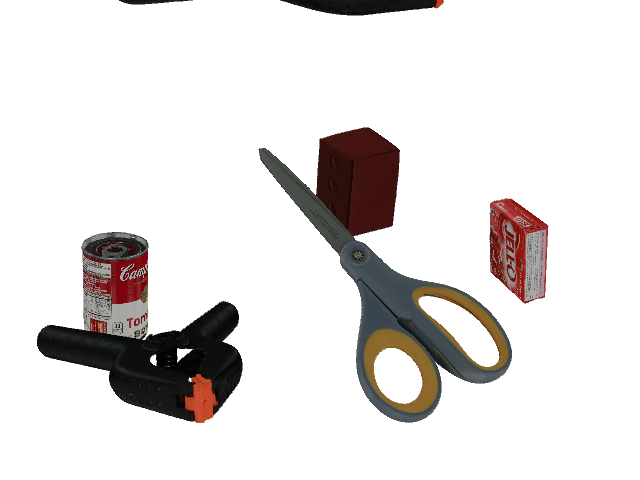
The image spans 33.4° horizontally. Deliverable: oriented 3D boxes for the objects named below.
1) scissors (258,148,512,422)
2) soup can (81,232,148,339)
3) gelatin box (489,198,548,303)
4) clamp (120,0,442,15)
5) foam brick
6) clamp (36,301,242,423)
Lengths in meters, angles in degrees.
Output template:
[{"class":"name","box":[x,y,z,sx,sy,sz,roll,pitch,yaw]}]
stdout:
[{"class":"scissors","box":[0.016,0.029,0.622,0.202,0.096,0.016,34,-25,15]},{"class":"soup can","box":[-0.214,0.051,1.115,0.068,0.102,0.068,3,23,-1]},{"class":"gelatin box","box":[0.207,0.010,1.124,0.030,0.089,0.073,-14,30,-16]},{"class":"clamp","box":[-0.023,-0.142,0.552,0.171,0.039,0.120,12,42,15]},{"class":"foam brick","box":[0.032,-0.051,0.932,0.051,0.078,0.053,-13,32,-28]},{"class":"clamp","box":[-0.106,0.085,0.796,0.164,0.036,0.210,-10,14,-27]}]
